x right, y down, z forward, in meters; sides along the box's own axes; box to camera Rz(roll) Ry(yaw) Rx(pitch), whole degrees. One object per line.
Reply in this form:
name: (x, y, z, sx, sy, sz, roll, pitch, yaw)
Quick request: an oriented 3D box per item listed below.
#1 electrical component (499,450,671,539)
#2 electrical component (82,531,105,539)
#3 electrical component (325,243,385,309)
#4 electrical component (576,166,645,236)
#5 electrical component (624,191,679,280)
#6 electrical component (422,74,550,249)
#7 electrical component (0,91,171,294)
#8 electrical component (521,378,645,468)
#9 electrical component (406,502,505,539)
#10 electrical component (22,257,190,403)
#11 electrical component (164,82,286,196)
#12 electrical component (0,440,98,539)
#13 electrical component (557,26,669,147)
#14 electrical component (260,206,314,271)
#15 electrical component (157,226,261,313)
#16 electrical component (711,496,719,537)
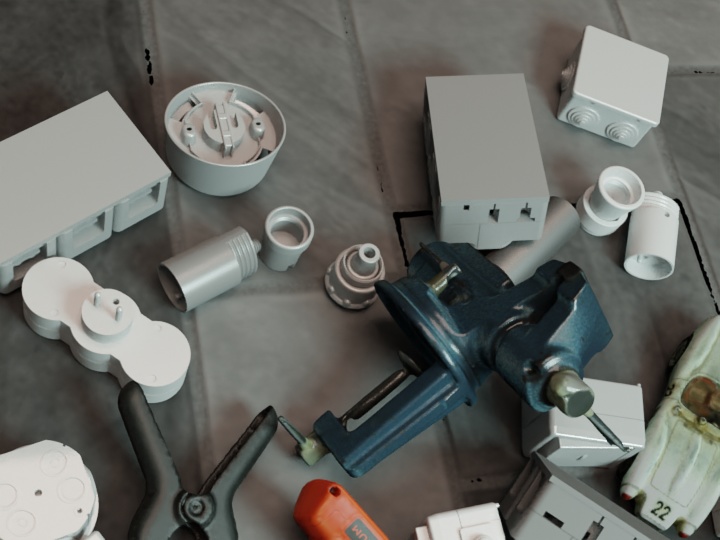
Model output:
electrical component: (0.195, 0.216, 0.784, 0.186, 0.105, 0.060, 33, 91, 2)
electrical component: (-0.188, 0.226, 0.713, 0.077, 0.047, 0.065, -35, 77, -28)
electrical component: (0.000, 0.000, 0.872, 0.048, 0.062, 0.048, 7, 62, -13)
electrical component: (0.225, -0.061, 0.971, 0.045, 0.055, 0.045, 7, 62, -13)
electrical component: (0.267, -0.036, 0.977, 0.043, 0.043, 0.081, 19, 60, -6)
electrical component: (0.105, -0.095, 0.930, 0.089, 0.061, 0.150, -2, 51, -1)
electrical component: (-0.236, -0.060, 0.836, 0.150, 0.061, 0.089, -33, 76, -27)
electrical component: (0.184, 0.125, 0.861, 0.096, 0.061, 0.061, 9, 62, -11)
electrical component: (0.069, 0.207, 0.766, 0.061, 0.096, 0.061, -8, 66, -14)
electrical component: (-0.187, 0.038, 0.793, 0.138, 0.073, 0.052, 33, 60, 3)
electrical component: (-0.114, -0.112, 0.896, 0.099, 0.064, 0.099, 6, 62, -12)
electrical component: (-0.220, 0.159, 0.736, 0.080, 0.051, 0.080, 7, 62, -13)
electrical component: (0.242, -0.175, 1.037, 0.100, 0.048, 0.099, 20, 60, -5)
electrical component: (-0.061, -0.024, 0.876, 0.040, 0.046, 0.040, 6, 62, -12)
electrical component: (-0.114, -0.003, 0.853, 0.081, 0.043, 0.043, -29, 75, -26)
electrical component: (0.326, 0.177, 0.883, 0.066, 0.047, 0.076, 5, 62, -13)
